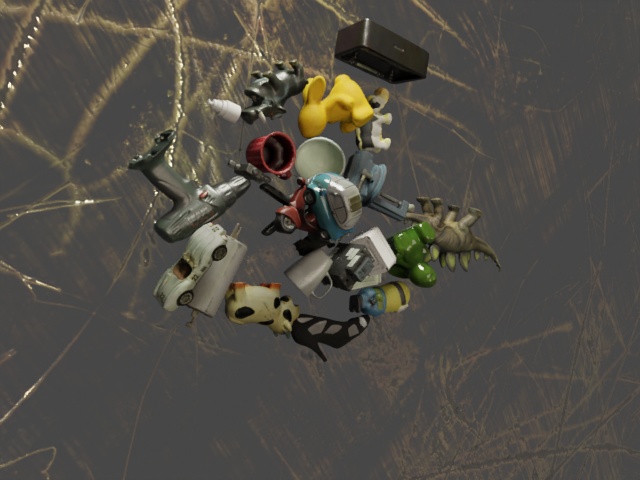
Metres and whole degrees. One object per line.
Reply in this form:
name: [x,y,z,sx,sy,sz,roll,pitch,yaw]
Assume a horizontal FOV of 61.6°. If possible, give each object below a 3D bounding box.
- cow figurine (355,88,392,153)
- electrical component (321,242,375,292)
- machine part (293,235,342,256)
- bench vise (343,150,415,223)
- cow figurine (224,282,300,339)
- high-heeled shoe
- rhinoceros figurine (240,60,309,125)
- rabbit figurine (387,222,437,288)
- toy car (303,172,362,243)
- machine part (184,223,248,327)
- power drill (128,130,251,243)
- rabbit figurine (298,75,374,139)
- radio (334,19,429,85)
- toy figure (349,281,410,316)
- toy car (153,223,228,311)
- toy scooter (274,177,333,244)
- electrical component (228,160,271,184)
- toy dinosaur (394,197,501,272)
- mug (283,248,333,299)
cow figurine: [0.132,-0.314,1.397,0.098,0.068,0.167,0,93,-31]
electrical component: [0.068,0.066,1.336,0.115,0.134,0.058,-49,120,-21]
machine part: [-0.003,-0.004,1.337,0.139,0.039,0.084,-27,115,-34]
bench vise: [0.133,-0.104,1.367,0.240,0.129,0.223,24,59,-18]
cow figurine: [-0.127,0.160,1.229,0.195,0.086,0.127,8,83,-40]
high-heeled shoe: [0.024,0.209,1.375,0.145,0.086,0.249,53,40,6]
rhinoceros figurine: [-0.108,-0.331,1.213,0.190,0.073,0.111,-43,129,-28]
rabbit figurine: [0.245,0.058,1.458,0.121,0.159,0.170,-25,90,-31]
toy car: [0.040,-0.078,1.189,0.109,0.103,0.161,-24,97,-44]
machine part: [-0.225,0.075,1.152,0.079,0.079,0.243,33,74,-34]
power drill: [-0.273,-0.122,1.104,0.232,0.086,0.207,-46,126,-22]
rabbit figurine: [0.020,-0.313,1.284,0.173,0.122,0.162,-32,110,-10]
radio: [0.155,-0.467,1.357,0.229,0.131,0.073,13,86,-37]
toy figure: [0.165,0.158,1.447,0.180,0.082,0.089,1,111,-30]
toy car: [-0.262,0.053,1.093,0.201,0.074,0.056,-53,143,2]
toy scooter: [-0.023,-0.068,1.249,0.183,0.075,0.135,16,79,-40]
electrical component: [-0.157,-0.151,1.190,0.094,0.063,0.021,29,77,-34]
toy dinosaur: [0.397,-0.008,1.603,0.471,0.105,0.198,13,93,-28]
mug: [-0.014,0.079,1.278,0.109,0.080,0.107,43,88,10]
